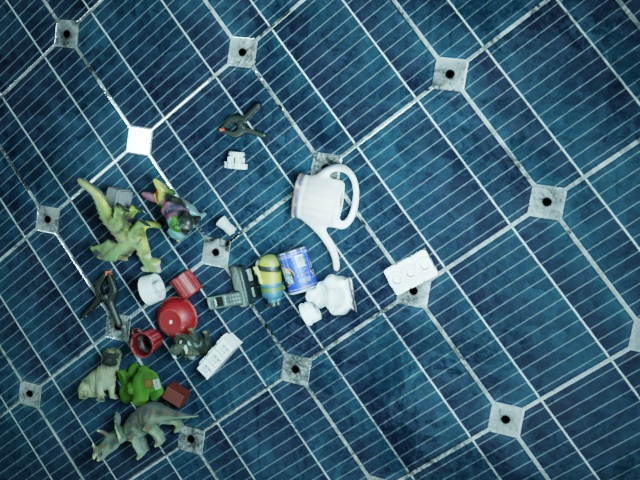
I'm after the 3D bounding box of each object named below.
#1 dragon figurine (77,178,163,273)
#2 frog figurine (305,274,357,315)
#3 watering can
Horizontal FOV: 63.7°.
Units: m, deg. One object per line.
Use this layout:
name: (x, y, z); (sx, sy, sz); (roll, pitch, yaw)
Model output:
dragon figurine: (-0.722, -0.020, 1.821); (0.407, 0.241, 0.124); (36, 12, -16)
frog figurine: (0.035, 0.184, 1.692); (0.159, 0.135, 0.125); (-9, 21, 5)
watering can: (0.005, -0.085, 1.695); (0.225, 0.346, 0.104); (13, 5, 13)
